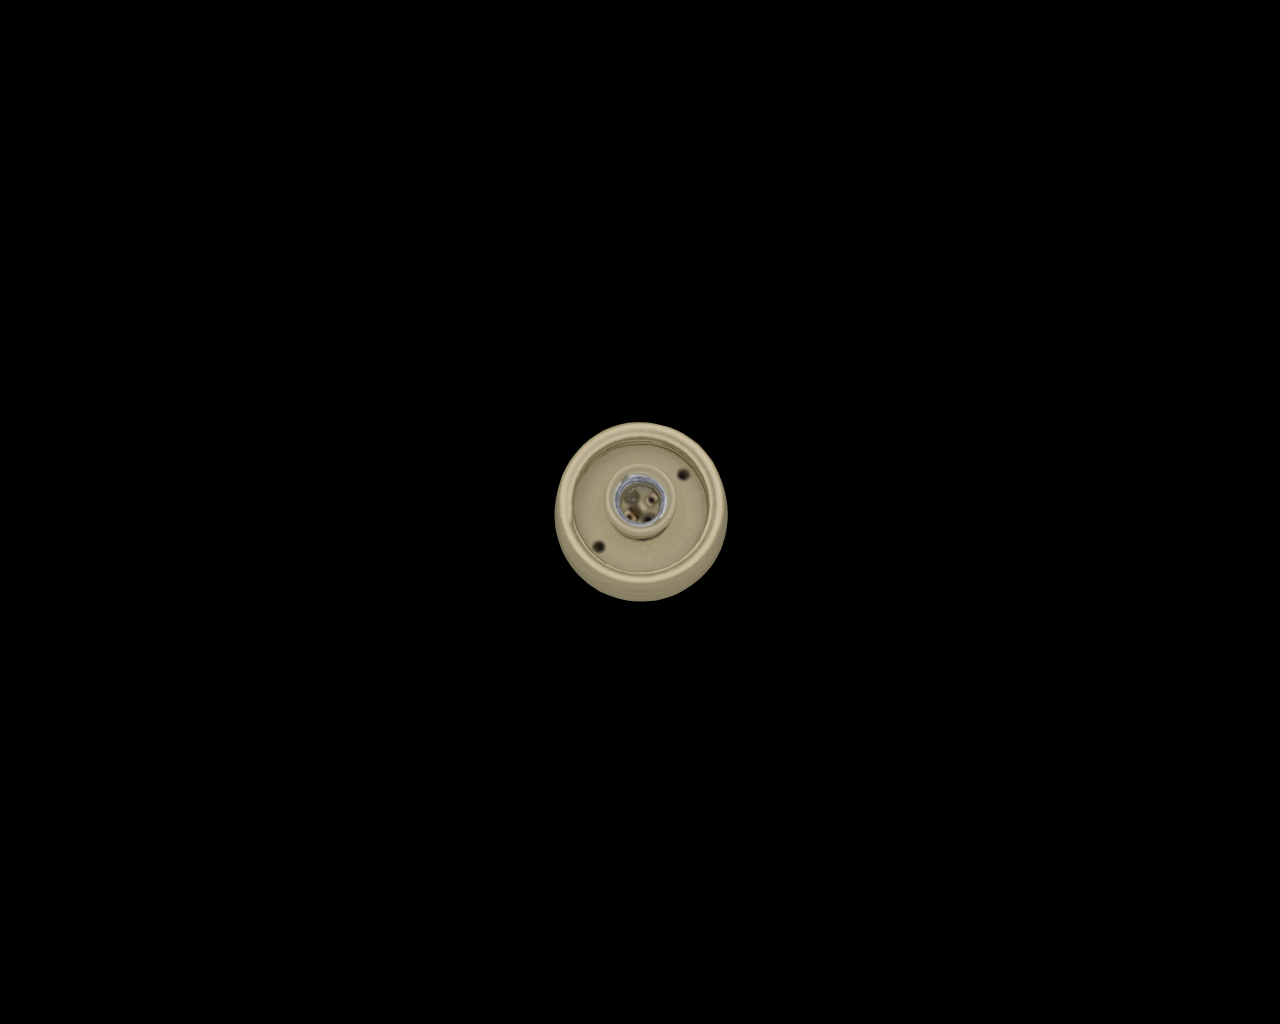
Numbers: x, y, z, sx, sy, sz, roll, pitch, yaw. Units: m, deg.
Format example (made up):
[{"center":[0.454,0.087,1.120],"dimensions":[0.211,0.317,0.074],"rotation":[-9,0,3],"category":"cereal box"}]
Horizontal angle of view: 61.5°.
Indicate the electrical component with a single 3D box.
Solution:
[{"center":[0.001,-0.003,0.650],"dimensions":[0.108,0.108,0.060],"rotation":[0,-12,0],"category":"electrical component"}]
